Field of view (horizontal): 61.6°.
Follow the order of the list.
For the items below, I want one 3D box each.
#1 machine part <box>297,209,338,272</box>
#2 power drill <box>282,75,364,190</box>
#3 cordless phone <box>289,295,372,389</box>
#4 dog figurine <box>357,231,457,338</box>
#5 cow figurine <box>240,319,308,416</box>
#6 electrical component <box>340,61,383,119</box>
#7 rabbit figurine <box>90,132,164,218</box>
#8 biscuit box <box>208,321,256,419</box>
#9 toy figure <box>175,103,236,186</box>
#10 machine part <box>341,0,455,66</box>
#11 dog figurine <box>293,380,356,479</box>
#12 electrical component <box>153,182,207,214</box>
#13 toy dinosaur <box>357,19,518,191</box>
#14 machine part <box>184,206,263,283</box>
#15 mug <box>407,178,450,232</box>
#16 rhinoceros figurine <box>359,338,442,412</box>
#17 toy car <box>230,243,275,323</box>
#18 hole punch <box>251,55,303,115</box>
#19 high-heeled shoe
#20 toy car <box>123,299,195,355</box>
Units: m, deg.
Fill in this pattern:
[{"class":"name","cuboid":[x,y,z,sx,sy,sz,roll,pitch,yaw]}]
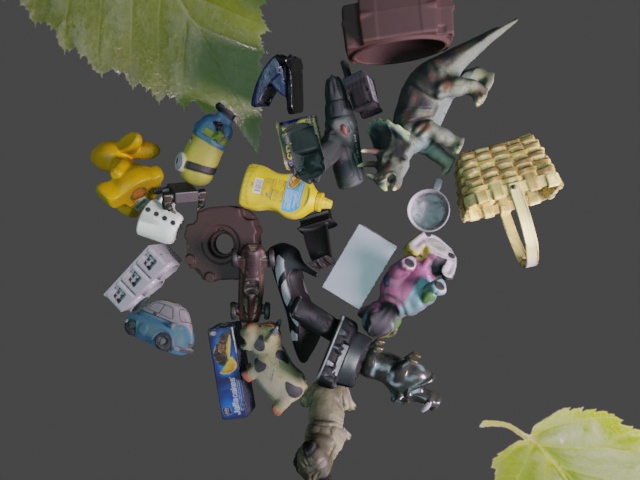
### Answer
[{"class":"machine part","cuboid":[-0.002,-0.003,1.112,0.084,0.039,0.139,-10,56,4]},{"class":"power drill","cuboid":[0.010,-0.202,1.048,0.086,0.207,0.231,-9,103,26]},{"class":"cordless phone","cuboid":[0.001,0.204,1.067,0.184,0.089,0.146,36,67,-29]},{"class":"dog figurine","cuboid":[0.166,0.106,1.090,0.108,0.191,0.219,37,132,3]},{"class":"cow figurine","cuboid":[-0.100,0.257,1.142,0.127,0.085,0.195,-38,91,6]},{"class":"electrical component","cuboid":[0.082,-0.311,1.089,0.048,0.074,0.119,-17,79,22]},{"class":"rabbit figurine","cuboid":[-0.429,-0.160,1.163,0.173,0.121,0.162,43,96,23]},{"class":"biscuit box","cuboid":[-0.192,0.282,1.169,0.059,0.063,0.202,-9,91,10]},{"class":"toy figure","cuboid":[-0.239,-0.200,1.145,0.089,0.082,0.180,36,95,8]},{"class":"machine part","cuboid":[0.146,-0.393,1.012,0.201,0.201,0.087,-5,94,7]},{"class":"dog figurine","cuboid":[0.005,0.369,1.078,0.121,0.190,0.172,-9,90,9]},{"class":"electrical component","cuboid":[-0.297,-0.091,1.155,0.078,0.102,0.045,32,125,46]},{"class":"toy dinosaur","cuboid":[0.216,-0.269,1.057,0.192,0.131,0.404,25,90,6]},{"class":"machine part","cuboid":[-0.208,0.008,1.162,0.179,0.056,0.179,0,92,8]},{"class":"mug","cuboid":[0.214,-0.069,1.066,0.081,0.107,0.109,15,91,7]},{"class":"rhinoceros figurine","cuboid":[0.165,0.282,1.108,0.190,0.073,0.112,27,95,7]},{"class":"toy car","cuboid":[-0.143,0.098,1.120,0.089,0.053,0.201,1,119,-12]},{"class":"hole punch","cuboid":[-0.084,-0.317,1.093,0.092,0.142,0.115,6,105,12]},{"class":"high-heeled shoe","cuboid":[-0.066,0.133,1.148,0.145,0.086,0.248,22,113,36]},{"class":"toy car","cuboid":[-0.338,0.183,1.174,0.162,0.109,0.103,22,78,17]}]
